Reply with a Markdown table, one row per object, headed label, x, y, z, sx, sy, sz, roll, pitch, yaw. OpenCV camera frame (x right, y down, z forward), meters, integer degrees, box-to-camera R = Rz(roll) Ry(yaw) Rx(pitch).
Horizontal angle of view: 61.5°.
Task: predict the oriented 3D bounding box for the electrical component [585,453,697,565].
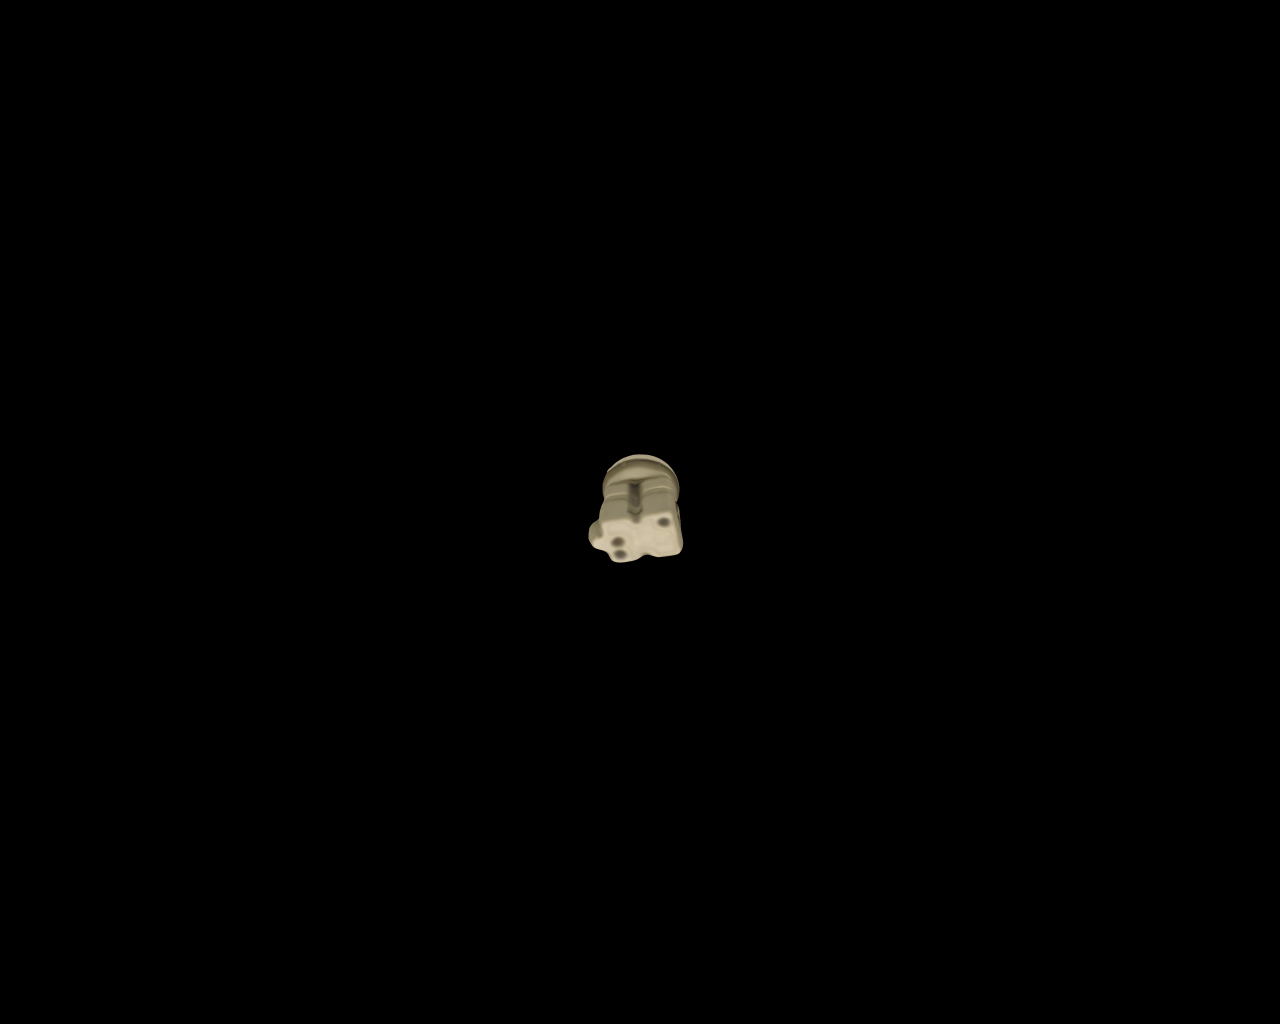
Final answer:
| label | x | y | z | sx | sy | sz | roll | pitch | yaw |
| --- | --- | --- | --- | --- | --- | --- | --- | --- | --- |
| electrical component | 0.001 | -0.003 | 0.650 | 0.066 | 0.048 | 0.055 | -7 | 40 | 6 |
